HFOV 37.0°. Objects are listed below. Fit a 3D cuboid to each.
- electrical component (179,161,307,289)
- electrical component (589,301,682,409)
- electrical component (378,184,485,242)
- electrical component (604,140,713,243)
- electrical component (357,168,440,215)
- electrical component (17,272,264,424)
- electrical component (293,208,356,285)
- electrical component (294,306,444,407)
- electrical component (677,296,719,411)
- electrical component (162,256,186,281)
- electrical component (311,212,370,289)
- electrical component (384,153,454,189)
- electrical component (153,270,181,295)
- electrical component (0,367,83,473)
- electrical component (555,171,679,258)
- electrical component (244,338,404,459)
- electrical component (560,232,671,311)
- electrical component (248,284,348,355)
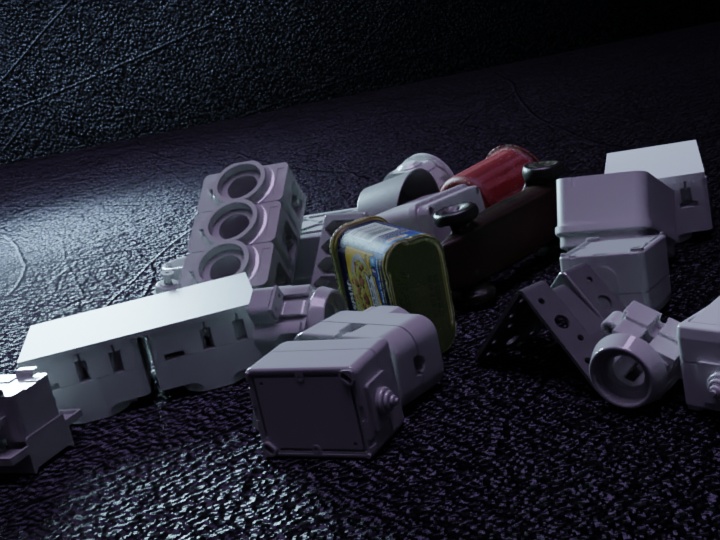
[{"bbox_3d":[-0.111,-0.027,1.021,0.089,0.061,0.150,-8,50,18],"label":"electrical component"},{"bbox_3d":[0.172,0.054,0.659,0.066,0.048,0.055,28,38,26],"label":"electrical component"},{"bbox_3d":[0.070,-0.029,0.976,0.057,0.078,0.113,-12,8,34],"label":"electrical component"},{"bbox_3d":[0.282,-0.073,1.023,0.089,0.061,0.150,-8,15,17],"label":"electrical component"},{"bbox_3d":[0.040,-0.043,1.036,0.064,0.099,0.099,-13,13,24],"label":"electrical component"},{"bbox_3d":[-0.173,0.064,0.878,0.186,0.060,0.105,-14,15,-8],"label":"electrical component"},{"bbox_3d":[-0.032,-0.023,1.098,0.109,0.056,0.108,-8,15,17],"label":"electrical component"},{"bbox_3d":[0.008,0.061,0.759,0.095,0.053,0.059,1,19,41],"label":"electrical component"},{"bbox_3d":[0.230,0.045,0.626,0.096,0.061,0.062,-23,18,-37],"label":"electrical component"},{"bbox_3d":[-0.172,0.013,1.094,0.055,0.047,0.055,-11,15,3],"label":"electrical component"},{"bbox_3d":[0.000,0.000,0.973,0.047,0.083,0.076,-1,-20,36],"label":"electrical component"},{"bbox_3d":[0.067,-0.087,1.217,0.080,0.080,0.051,1,25,41],"label":"electrical component"},{"bbox_3d":[-0.168,0.038,0.952,0.040,0.078,0.040,1,24,0],"label":"electrical component"},{"bbox_3d":[-0.278,0.110,0.786,0.121,0.063,0.079,-5,16,25],"label":"electrical component"},{"bbox_3d":[0.215,-0.042,0.896,0.078,0.057,0.113,-4,-8,29],"label":"electrical component"},{"bbox_3d":[-0.015,0.080,0.690,0.096,0.061,0.061,-4,17,28],"label":"electrical component"},{"bbox_3d":[0.194,0.008,0.804,0.062,0.061,0.096,-4,8,28],"label":"electrical component"},{"bbox_3d":[-0.043,0.043,0.828,0.057,0.078,0.058,-5,52,22],"label":"electrical component"}]
